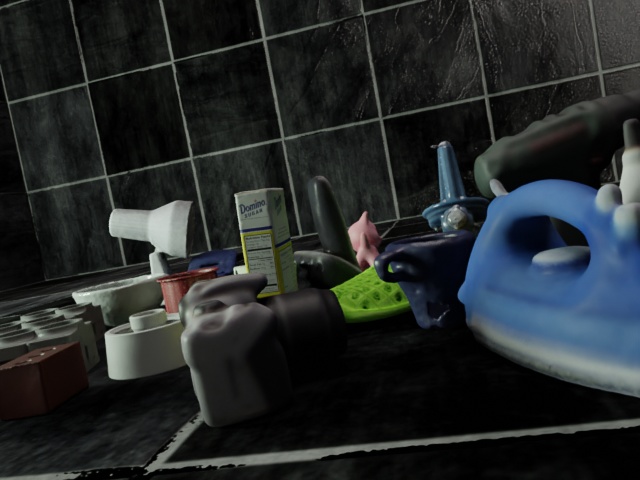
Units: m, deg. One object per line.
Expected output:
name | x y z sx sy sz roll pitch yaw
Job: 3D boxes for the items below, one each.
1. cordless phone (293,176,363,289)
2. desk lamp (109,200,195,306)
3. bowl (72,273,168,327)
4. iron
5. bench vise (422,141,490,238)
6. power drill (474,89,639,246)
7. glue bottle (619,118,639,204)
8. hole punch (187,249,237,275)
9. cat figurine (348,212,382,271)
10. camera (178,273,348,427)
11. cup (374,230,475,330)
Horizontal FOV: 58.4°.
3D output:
cordless phone | 0.008 0.003 0.820 0.094 0.185 0.147 -12 4 -23
desk lamp | -0.348 0.030 1.203 0.203 0.213 0.118 -11 4 -5
bowl | -0.348 0.112 1.027 0.167 0.075 0.167 -10 4 1
iron | 0.189 0.017 0.426 0.119 0.141 0.258 -11 4 -9
bench vise | 0.247 -0.071 1.005 0.121 0.220 0.207 -11 4 -4
power drill | 0.293 -0.050 0.635 0.229 0.208 0.075 -11 4 -4
glue bottle | 0.305 -0.028 0.536 0.078 0.173 0.037 -9 4 20
hole punch | -0.220 0.069 1.191 0.108 0.091 0.101 -10 4 1
cat figurine | 0.085 0.007 1.080 0.067 0.118 0.128 -10 4 6
camera | -0.046 0.077 0.489 0.137 0.101 0.143 -11 4 -12
cup | 0.109 0.045 0.581 0.118 0.095 0.091 -13 4 -33
